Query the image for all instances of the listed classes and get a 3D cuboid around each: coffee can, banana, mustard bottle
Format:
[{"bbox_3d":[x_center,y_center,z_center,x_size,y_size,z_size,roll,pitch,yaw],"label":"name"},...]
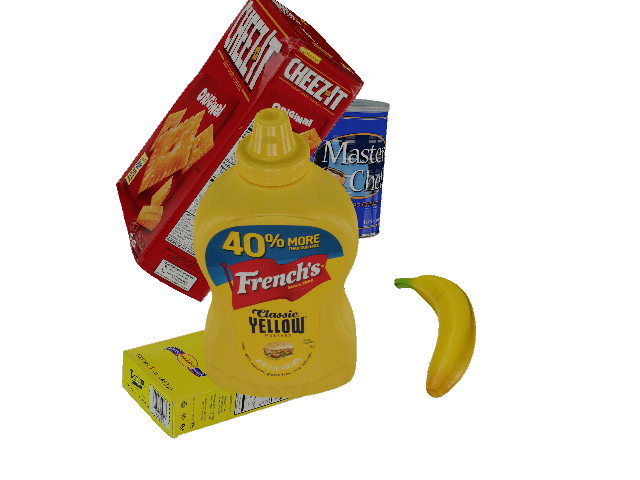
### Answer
[{"bbox_3d":[0.018,-0.081,1.149,0.103,0.140,0.103,4,12,-1],"label":"coffee can"},{"bbox_3d":[0.126,0.088,1.090,0.070,0.037,0.198,-28,29,10],"label":"banana"},{"bbox_3d":[-0.026,0.008,0.630,0.096,0.192,0.058,1,38,1],"label":"mustard bottle"}]

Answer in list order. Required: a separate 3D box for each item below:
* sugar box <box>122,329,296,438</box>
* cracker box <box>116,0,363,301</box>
[{"bbox_3d":[-0.079,0.115,0.963,0.175,0.048,0.093,-16,34,-33],"label":"sugar box"},{"bbox_3d":[-0.075,-0.082,0.856,0.072,0.214,0.164,31,14,-27],"label":"cracker box"}]
